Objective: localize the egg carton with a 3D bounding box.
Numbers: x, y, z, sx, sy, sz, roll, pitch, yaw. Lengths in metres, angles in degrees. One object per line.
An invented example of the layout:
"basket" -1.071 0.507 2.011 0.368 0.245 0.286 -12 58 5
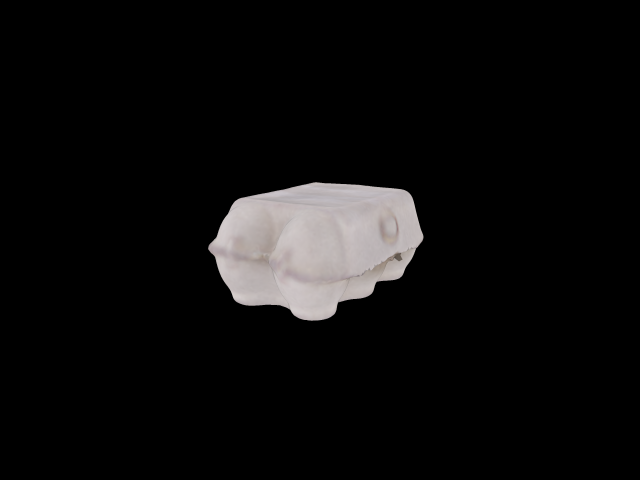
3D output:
"egg carton" 0.004 0.001 0.400 0.107 0.069 0.151 8 16 31
